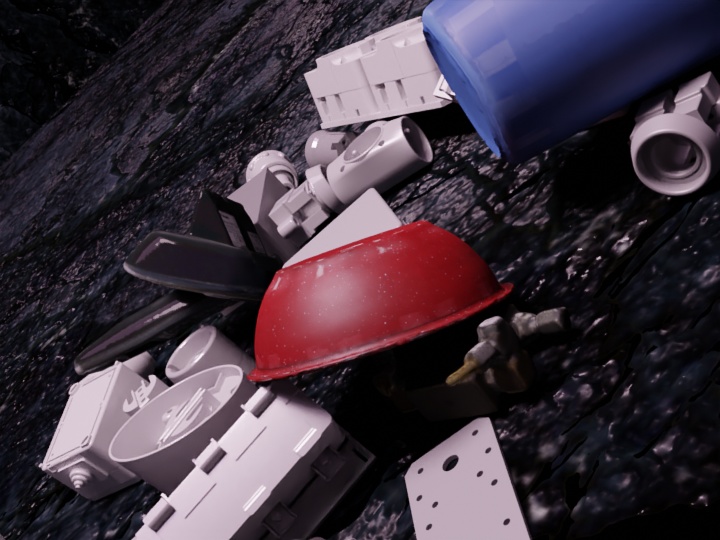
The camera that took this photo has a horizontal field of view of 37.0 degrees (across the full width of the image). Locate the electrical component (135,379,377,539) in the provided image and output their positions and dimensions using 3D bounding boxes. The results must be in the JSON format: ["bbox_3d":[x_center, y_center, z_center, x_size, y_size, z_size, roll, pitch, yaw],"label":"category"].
[{"bbox_3d":[-0.062,0.123,0.597,0.079,0.063,0.121,37,77,25],"label":"electrical component"}]

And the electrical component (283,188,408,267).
[{"bbox_3d":[0.000,0.000,0.742,0.100,0.048,0.099,-41,24,5],"label":"electrical component"}]

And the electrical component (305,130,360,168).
[{"bbox_3d":[-0.021,-0.107,0.969,0.046,0.040,0.040,5,52,52],"label":"electrical component"}]

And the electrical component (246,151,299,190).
[{"bbox_3d":[-0.078,-0.083,1.014,0.048,0.048,0.062,-43,30,0],"label":"electrical component"}]

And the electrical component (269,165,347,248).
[{"bbox_3d":[-0.041,-0.055,0.902,0.055,0.048,0.066,-39,11,16],"label":"electrical component"}]

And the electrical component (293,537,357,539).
[{"bbox_3d":[-0.025,0.153,0.530,0.062,0.043,0.043,-32,26,21],"label":"electrical component"}]

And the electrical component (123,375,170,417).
[{"bbox_3d":[-0.147,0.106,0.800,0.040,0.046,0.040,-35,25,19],"label":"electrical component"}]

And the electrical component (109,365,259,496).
[{"bbox_3d":[-0.109,0.106,0.716,0.099,0.064,0.099,-35,25,19],"label":"electrical component"}]

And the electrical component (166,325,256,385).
[{"bbox_3d":[-0.109,0.074,0.791,0.055,0.047,0.055,-35,25,19],"label":"electrical component"}]

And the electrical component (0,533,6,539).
[{"bbox_3d":[-0.267,0.217,0.788,0.045,0.055,0.045,-35,25,19],"label":"electrical component"}]

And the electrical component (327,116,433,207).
[{"bbox_3d":[0.018,-0.097,0.883,0.077,0.044,0.079,-31,26,27],"label":"electrical component"}]

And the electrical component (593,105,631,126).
[{"bbox_3d":[0.177,-0.145,0.709,0.076,0.047,0.083,-14,37,48],"label":"electrical component"}]

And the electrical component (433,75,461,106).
[{"bbox_3d":[0.115,-0.166,0.770,0.079,0.063,0.121,22,86,34],"label":"electrical component"}]

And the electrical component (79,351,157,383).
[{"bbox_3d":[-0.207,0.091,0.921,0.045,0.045,0.055,-4,44,56],"label":"electrical component"}]

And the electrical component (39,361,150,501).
[{"bbox_3d":[-0.193,0.130,0.819,0.062,0.061,0.096,-28,34,33],"label":"electrical component"}]

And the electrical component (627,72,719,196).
[{"bbox_3d":[0.177,-0.073,0.591,0.066,0.048,0.055,-22,24,40],"label":"electrical component"}]

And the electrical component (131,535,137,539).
[{"bbox_3d":[-0.144,0.194,0.644,0.083,0.047,0.075,-40,23,7],"label":"electrical component"}]

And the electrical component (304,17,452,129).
[{"bbox_3d":[0.044,-0.175,0.909,0.105,0.060,0.186,-29,16,-27],"label":"electrical component"}]
